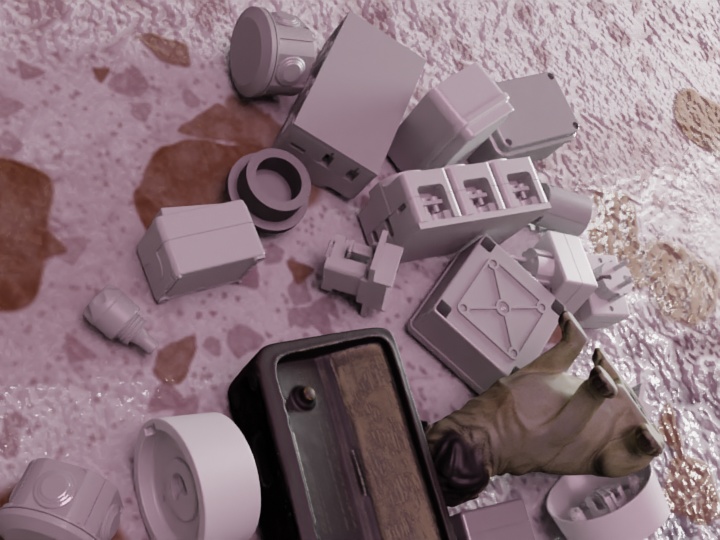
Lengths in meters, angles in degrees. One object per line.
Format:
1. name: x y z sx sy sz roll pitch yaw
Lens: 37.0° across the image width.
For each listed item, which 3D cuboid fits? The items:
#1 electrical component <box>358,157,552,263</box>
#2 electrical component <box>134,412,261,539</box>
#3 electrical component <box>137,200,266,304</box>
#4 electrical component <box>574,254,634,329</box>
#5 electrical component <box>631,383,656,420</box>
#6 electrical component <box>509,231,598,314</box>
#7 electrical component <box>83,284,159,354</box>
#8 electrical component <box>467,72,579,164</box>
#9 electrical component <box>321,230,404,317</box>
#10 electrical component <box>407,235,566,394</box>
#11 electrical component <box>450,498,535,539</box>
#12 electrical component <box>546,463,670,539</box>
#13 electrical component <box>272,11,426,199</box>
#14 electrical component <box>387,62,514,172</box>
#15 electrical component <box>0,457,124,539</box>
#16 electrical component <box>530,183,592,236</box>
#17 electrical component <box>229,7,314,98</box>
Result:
1. electrical component: 0.085 -0.058 0.995 0.150 0.089 0.061 -10 73 -31
2. electrical component: -0.114 0.155 0.784 0.060 0.108 0.108 -8 72 -37
3. electrical component: -0.126 -0.020 0.882 0.096 0.062 0.061 -15 76 -32
4. electrical component: 0.240 0.014 1.052 0.047 0.077 0.065 3 67 -27
5. electrical component: 0.238 0.141 1.015 0.064 0.042 0.081 30 57 -12
6. electrical component: 0.177 0.000 1.033 0.077 0.047 0.065 10 46 -25
7. electrical component: -0.184 0.042 0.840 0.061 0.035 0.035 43 55 -8
8. electrical component: 0.158 -0.151 1.095 0.113 0.057 0.078 -17 77 -33
9. electrical component: 0.000 0.000 0.936 0.064 0.081 0.042 17 58 4
10. electrical component: 0.117 0.044 0.985 0.109 0.056 0.108 42 55 -5
11. electrical component: 0.109 0.238 0.898 0.066 0.047 0.076 -5 71 -30
12. electrical component: 0.218 0.206 0.943 0.099 0.099 0.064 -28 89 -34
13. electrical component: -0.010 -0.152 1.004 0.089 0.062 0.150 30 57 -13
14. electrical component: 0.083 -0.133 1.014 0.078 0.113 0.057 -35 84 -35
15. electrical component: -0.206 0.170 0.743 0.080 0.080 0.051 30 52 -13
16. electrical component: 0.187 -0.064 1.080 0.081 0.043 0.043 15 62 -21
17. electrical component: -0.082 -0.196 0.976 0.051 0.080 0.080 -2 69 -34
